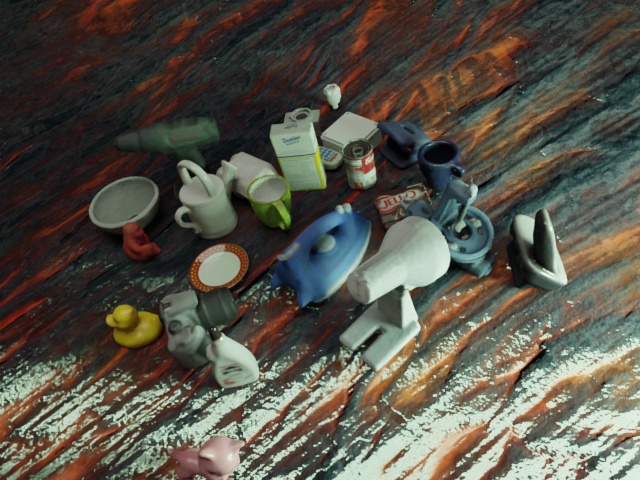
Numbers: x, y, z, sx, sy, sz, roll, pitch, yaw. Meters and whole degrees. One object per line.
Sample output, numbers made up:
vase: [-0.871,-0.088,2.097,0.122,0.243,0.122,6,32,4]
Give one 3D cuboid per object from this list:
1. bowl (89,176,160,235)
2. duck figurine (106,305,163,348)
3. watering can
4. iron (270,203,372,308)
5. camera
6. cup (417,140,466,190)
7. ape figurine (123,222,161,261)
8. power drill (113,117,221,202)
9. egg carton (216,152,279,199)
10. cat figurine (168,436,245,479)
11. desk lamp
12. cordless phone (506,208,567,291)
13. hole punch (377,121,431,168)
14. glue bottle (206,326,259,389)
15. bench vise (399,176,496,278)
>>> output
bowl: [-0.449,-0.069,1.349,0.167,0.075,0.167,-6,49,8]
duck figurine: [-0.367,0.160,1.124,0.104,0.086,0.077,-8,48,6]
watering can: [-0.251,-0.105,1.254,0.100,0.194,0.173,8,52,19]
iron: [0.010,0.004,1.135,0.118,0.142,0.259,29,61,32]
camera: [-0.228,0.148,1.093,0.137,0.101,0.143,-22,48,-6]
cup: [0.268,-0.150,1.240,0.092,0.095,0.117,-37,52,-18]
ape figurine: [-0.406,-0.002,1.270,0.076,0.092,0.077,-17,48,-1]
power drill: [-0.332,-0.193,1.340,0.229,0.209,0.075,-22,48,-6]
egg carton: [-0.170,-0.146,1.355,0.149,0.069,0.107,25,59,30]
cat figurine: [-0.176,0.344,0.899,0.127,0.118,0.067,0,50,14]
desk lamp: [0.124,0.087,0.988,0.203,0.214,0.117,-41,53,-21]
cordless phone: [0.394,-0.009,1.028,0.094,0.185,0.147,-9,48,6]
hole punch: [0.196,-0.240,1.337,0.101,0.091,0.108,-31,50,-14]
glue bottle: [-0.161,0.198,0.985,0.078,0.173,0.037,-17,48,-2]
bench vise: [0.228,-0.037,1.067,0.206,0.220,0.122,16,55,25]
